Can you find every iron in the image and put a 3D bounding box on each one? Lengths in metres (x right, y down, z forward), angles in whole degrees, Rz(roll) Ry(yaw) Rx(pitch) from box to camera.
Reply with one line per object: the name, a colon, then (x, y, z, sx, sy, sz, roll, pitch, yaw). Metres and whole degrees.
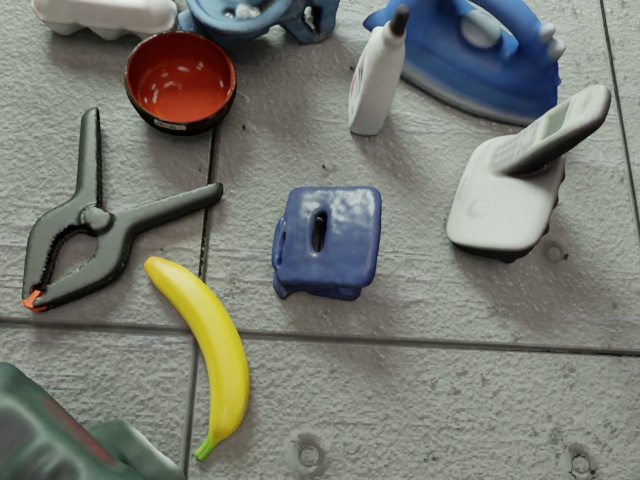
iron: (0.186, -0.232, 0.645, 0.258, 0.141, 0.119, 31, 69, 2)

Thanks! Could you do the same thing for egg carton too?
egg carton: (-0.230, -0.272, 0.626, 0.150, 0.069, 0.107, 3, 71, -9)

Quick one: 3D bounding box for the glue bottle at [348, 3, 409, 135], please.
glue bottle: (0.063, -0.180, 0.590, 0.037, 0.173, 0.078, 2, 71, -8)

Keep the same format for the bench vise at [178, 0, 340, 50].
bench vise: (-0.051, -0.292, 0.583, 0.208, 0.219, 0.121, -36, 80, -18)

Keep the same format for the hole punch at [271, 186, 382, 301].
hole punch: (0.005, 0.002, 0.562, 0.101, 0.091, 0.109, 9, 70, -6)

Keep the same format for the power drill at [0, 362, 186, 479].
power drill: (-0.154, 0.183, 0.411, 0.229, 0.208, 0.076, 39, 70, 5)

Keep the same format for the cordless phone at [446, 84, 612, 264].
cordless phone: (0.207, -0.063, 0.568, 0.094, 0.185, 0.148, 22, 69, -1)
